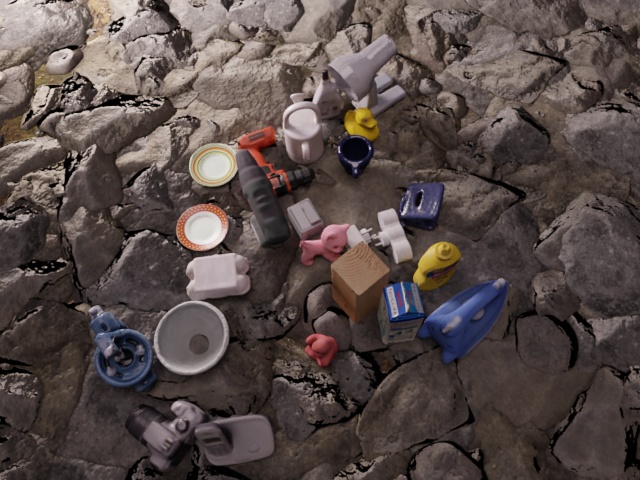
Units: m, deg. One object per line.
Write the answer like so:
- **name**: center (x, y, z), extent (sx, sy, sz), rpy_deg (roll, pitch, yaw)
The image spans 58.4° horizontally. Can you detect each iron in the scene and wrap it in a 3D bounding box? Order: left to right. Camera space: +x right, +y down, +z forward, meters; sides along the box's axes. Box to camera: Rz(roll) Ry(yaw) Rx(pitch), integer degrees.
- **iron**: center (0.342, 0.150, 1.269), extent (0.258, 0.141, 0.118), rpy_deg (-39, 70, -15)

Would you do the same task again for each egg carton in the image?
- **egg carton**: center (-0.239, 0.088, 1.351), extent (0.150, 0.069, 0.107), rpy_deg (-8, 66, -2)

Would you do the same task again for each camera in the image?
- **camera**: center (-0.330, 0.390, 1.199), extent (0.136, 0.101, 0.143), rpy_deg (31, 70, 14)

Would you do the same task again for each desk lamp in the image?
- **desk lamp**: center (0.126, -0.425, 1.495), extent (0.203, 0.213, 0.117), rpy_deg (-35, 69, -13)

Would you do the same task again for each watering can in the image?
- **watering can**: center (-0.047, -0.291, 1.450), extent (0.101, 0.194, 0.172), rpy_deg (-29, 68, -11)

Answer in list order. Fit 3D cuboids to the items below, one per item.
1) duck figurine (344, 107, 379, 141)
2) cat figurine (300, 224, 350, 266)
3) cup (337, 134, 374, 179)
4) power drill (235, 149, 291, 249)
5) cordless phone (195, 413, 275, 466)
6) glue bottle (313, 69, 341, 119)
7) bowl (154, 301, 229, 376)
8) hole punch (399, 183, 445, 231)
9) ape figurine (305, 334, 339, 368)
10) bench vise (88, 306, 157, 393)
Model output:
- **duck figurine**: center (0.111, -0.319, 1.518), extent (0.104, 0.086, 0.077), rpy_deg (39, 72, 17)
- **cat figurine**: center (0.012, 0.005, 1.356), extent (0.128, 0.118, 0.067), rpy_deg (-10, 66, -3)
- **cup**: center (0.090, -0.195, 1.457), extent (0.091, 0.095, 0.118), rpy_deg (-1, 66, 1)
- **power drill**: center (-0.134, -0.075, 1.346), extent (0.076, 0.208, 0.229), rpy_deg (-25, 67, -9)
- **cordless phone**: center (-0.171, 0.393, 1.148), extent (0.147, 0.185, 0.094), rpy_deg (-11, 66, -3)
- **glue bottle**: center (0.017, -0.386, 1.503), extent (0.078, 0.173, 0.037), rpy_deg (-12, 66, -4)
- **bowl**: center (-0.280, 0.227, 1.286), extent (0.167, 0.075, 0.167), rpy_deg (0, 66, 1)
- **hole punch**: center (0.248, -0.087, 1.407), extent (0.101, 0.091, 0.109), rpy_deg (14, 67, 8)
- **ape figurine**: center (0.004, 0.240, 1.264), extent (0.076, 0.092, 0.077), rpy_deg (-11, 66, -3)
- **bench vise**: center (-0.447, 0.226, 1.211), extent (0.207, 0.220, 0.122), rpy_deg (31, 70, 15)
